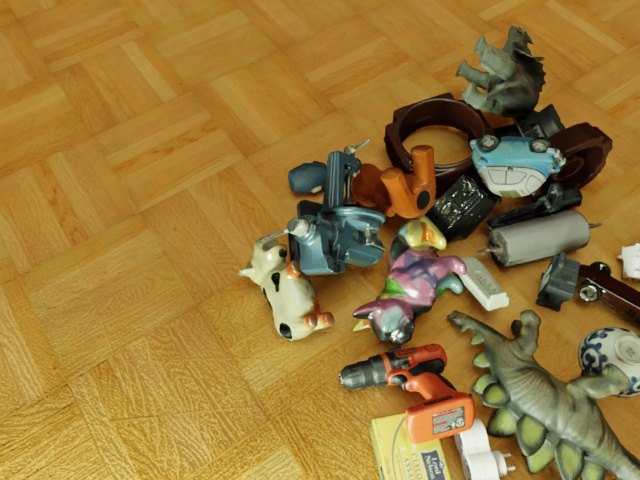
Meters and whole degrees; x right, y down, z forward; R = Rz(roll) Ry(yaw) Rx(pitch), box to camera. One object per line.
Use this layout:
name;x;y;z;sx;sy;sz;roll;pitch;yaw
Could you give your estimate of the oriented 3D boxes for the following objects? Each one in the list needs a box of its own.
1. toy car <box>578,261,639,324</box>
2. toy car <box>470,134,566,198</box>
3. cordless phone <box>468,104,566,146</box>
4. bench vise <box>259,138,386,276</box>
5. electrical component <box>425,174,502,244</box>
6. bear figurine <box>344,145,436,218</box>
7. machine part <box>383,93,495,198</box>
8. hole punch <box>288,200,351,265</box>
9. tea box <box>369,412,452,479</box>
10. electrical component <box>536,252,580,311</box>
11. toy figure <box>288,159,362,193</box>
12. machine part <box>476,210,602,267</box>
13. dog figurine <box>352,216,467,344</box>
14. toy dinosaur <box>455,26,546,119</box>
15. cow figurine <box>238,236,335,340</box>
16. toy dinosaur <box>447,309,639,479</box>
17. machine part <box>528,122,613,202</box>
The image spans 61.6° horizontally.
toy car;0.550;0.112;0.957;0.202;0.053;0.089;31;49;19
toy car;0.347;-0.127;0.965;0.162;0.109;0.103;12;86;36
cordless phone;0.423;-0.202;1.147;0.184;0.088;0.147;-14;60;5
bench vise;0.029;-0.054;0.923;0.223;0.129;0.240;13;75;-35
electrical component;0.263;-0.051;1.012;0.115;0.134;0.058;5;41;-50
bear figurine;0.125;-0.114;1.025;0.120;0.131;0.196;-37;37;-20
machine part;0.249;-0.200;1.118;0.201;0.087;0.201;-19;59;-3
hole punch;-0.002;-0.003;1.022;0.116;0.092;0.142;9;53;-23
tea box;0.140;0.350;0.805;0.098;0.068;0.170;-11;58;-6
electrical component;0.425;0.066;0.947;0.048;0.119;0.075;19;58;11
toy figure;0.012;-0.139;1.110;0.154;0.064;0.058;-15;19;-14
machine part;0.412;-0.003;1.014;0.243;0.079;0.079;-14;60;-7
dog figurine;0.140;0.077;0.952;0.219;0.108;0.192;-27;63;-13
toy dinosaur;0.394;-0.319;1.115;0.192;0.131;0.405;22;41;-5
cow figurine;-0.067;0.083;0.952;0.127;0.085;0.195;-30;73;29
toy dinosaur;0.377;0.268;0.838;0.198;0.105;0.472;-43;58;-14
machine part;0.477;-0.148;1.049;0.179;0.179;0.056;-19;57;-11
